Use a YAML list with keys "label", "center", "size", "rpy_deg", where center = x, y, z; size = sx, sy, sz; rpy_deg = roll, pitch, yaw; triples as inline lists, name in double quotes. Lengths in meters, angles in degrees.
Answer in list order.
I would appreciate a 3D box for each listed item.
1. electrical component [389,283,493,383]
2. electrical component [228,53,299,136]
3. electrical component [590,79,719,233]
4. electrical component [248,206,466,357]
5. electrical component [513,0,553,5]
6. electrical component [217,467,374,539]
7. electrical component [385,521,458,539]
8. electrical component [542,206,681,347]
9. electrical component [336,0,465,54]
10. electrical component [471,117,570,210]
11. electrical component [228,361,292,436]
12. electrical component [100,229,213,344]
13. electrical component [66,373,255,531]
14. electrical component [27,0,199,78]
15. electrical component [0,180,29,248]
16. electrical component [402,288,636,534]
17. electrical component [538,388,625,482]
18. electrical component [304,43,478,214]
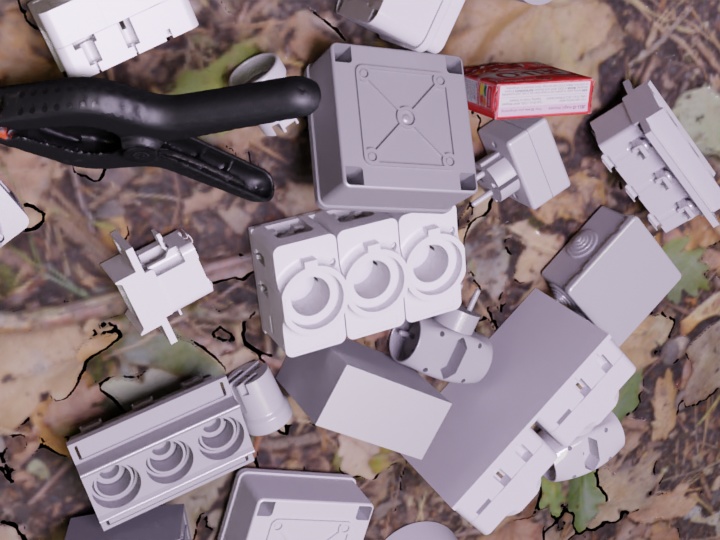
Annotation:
- label: "electrical component"
  center: [0.075, 0.049, 0.891]
  size: [0.077, 0.043, 0.079]
  rpy_deg: [19, 101, -31]
- label: "electrical component"
  center: [-0.065, -0.123, 0.757]
  size: [0.040, 0.040, 0.046]
  rpy_deg: [-38, 127, -9]
- label: "electrical component"
  center: [0.251, -0.091, 0.907]
  size: [0.063, 0.078, 0.121]
  rpy_deg: [-32, 125, 22]
- label: "electrical component"
  center: [0.000, 0.000, 0.824]
  size: [0.150, 0.062, 0.089]
  rpy_deg: [-15, 116, -21]
- label: "electrical component"
  center: [0.115, -0.255, 0.773]
  size: [0.052, 0.074, 0.138]
  rpy_deg: [-35, 121, -10]
- label: "electrical component"
  center: [-0.058, 0.224, 0.887]
  size: [0.109, 0.056, 0.108]
  rpy_deg: [10, 105, -29]
- label: "electrical component"
  center: [0.059, 0.286, 0.980]
  size: [0.099, 0.064, 0.099]
  rpy_deg: [-18, 130, -23]
- label: "electrical component"
  center: [0.219, 0.004, 0.941]
  size: [0.099, 0.048, 0.100]
  rpy_deg: [-47, 122, -3]
- label: "electrical component"
  center: [0.041, -0.214, 0.750]
  size: [0.057, 0.078, 0.113]
  rpy_deg: [20, 100, -28]
- label: "electrical component"
  center: [0.117, -0.080, 0.859]
  size: [0.077, 0.047, 0.065]
  rpy_deg: [-34, 121, -11]
- label: "electrical component"
  center: [-0.079, 0.099, 0.838]
  size: [0.040, 0.040, 0.046]
  rpy_deg: [-28, 115, -14]
- label: "electrical component"
  center: [-0.143, 0.006, 0.768]
  size: [0.064, 0.042, 0.081]
  rpy_deg: [-28, 120, -15]
- label: "electrical component"
  center: [-0.149, 0.129, 0.800]
  size: [0.121, 0.063, 0.078]
  rpy_deg: [-23, 118, -17]
- label: "electrical component"
  center: [-0.159, -0.167, 0.686]
  size: [0.089, 0.050, 0.055]
  rpy_deg: [-29, 121, -14]
- label: "electrical component"
  center: [-0.287, -0.062, 0.657]
  size: [0.089, 0.062, 0.150]
  rpy_deg: [-39, 122, -8]
- label: "electrical component"
  center: [0.131, 0.119, 0.910]
  size: [0.186, 0.105, 0.060]
  rpy_deg: [-47, 122, -2]
- label: "electrical component"
  center: [0.198, 0.145, 0.990]
  size: [0.077, 0.043, 0.079]
  rpy_deg: [-23, 118, -17]
- label: "electrical component"
  center: [0.021, -0.099, 0.770]
  size: [0.109, 0.056, 0.108]
  rpy_deg: [1, 76, -25]
